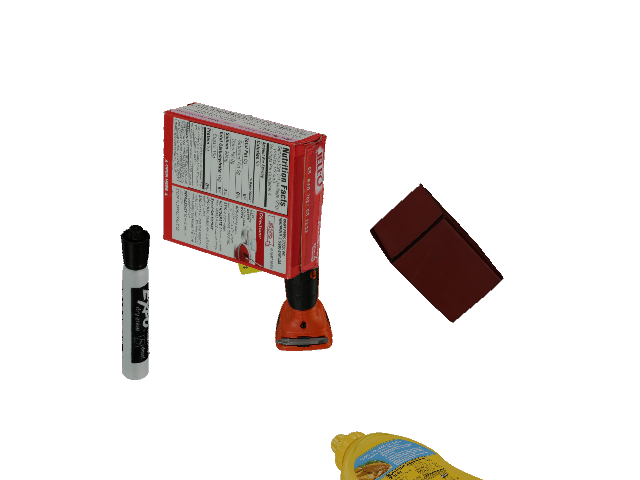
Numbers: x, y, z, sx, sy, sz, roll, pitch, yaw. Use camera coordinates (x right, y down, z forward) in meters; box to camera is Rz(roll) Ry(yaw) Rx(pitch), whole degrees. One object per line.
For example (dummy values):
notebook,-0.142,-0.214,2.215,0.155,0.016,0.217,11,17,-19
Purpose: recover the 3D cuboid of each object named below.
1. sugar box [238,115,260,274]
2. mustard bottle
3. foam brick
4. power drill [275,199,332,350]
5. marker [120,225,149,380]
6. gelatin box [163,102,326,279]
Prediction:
sugar box,-0.092,-0.057,1.318,0.048,0.176,0.093,-10,25,-8
mustard bottle,0.074,0.219,0.953,0.096,0.058,0.192,-20,28,-33
foam brick,0.084,0.010,0.767,0.078,0.051,0.053,43,9,-31
power drill,-0.022,0.004,1.071,0.057,0.188,0.184,-3,15,1
marker,-0.126,0.043,0.727,0.020,0.121,0.020,5,32,-3
gelatin box,-0.041,-0.027,0.557,0.089,0.073,0.030,16,25,30
